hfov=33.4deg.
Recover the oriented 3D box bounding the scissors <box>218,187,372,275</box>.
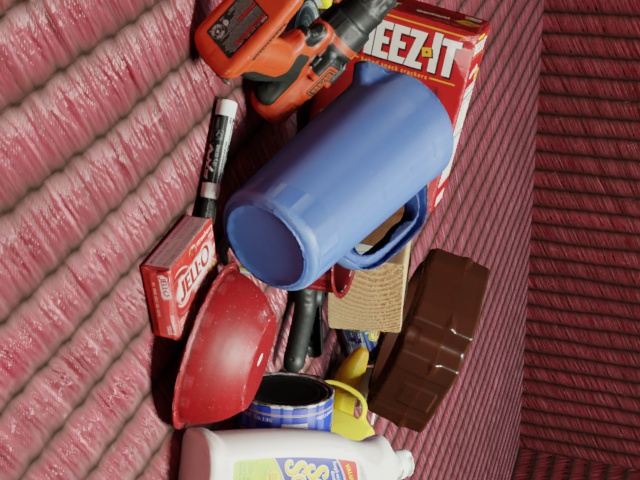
[{"bbox_3d":[-0.020,-0.015,1.083,0.201,0.016,0.096,-12,93,-38],"label":"scissors"}]

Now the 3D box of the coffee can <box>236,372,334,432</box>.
[{"bbox_3d":[-0.039,0.223,1.130,0.102,0.103,0.140,-29,125,-68],"label":"coffee can"}]

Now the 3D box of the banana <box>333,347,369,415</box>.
[{"bbox_3d":[0.040,0.239,1.451,0.037,0.069,0.198,-138,-143,-64],"label":"banana"}]

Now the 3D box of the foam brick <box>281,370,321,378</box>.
[{"bbox_3d":[-0.028,0.199,1.240,0.051,0.053,0.078,-60,150,-51],"label":"foam brick"}]

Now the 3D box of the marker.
[{"bbox_3d":[-0.096,-0.069,0.976,0.020,0.020,0.121,32,67,-70],"label":"marker"}]

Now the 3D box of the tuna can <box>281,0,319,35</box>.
[{"bbox_3d":[-0.028,-0.211,1.103,0.086,0.034,0.086,8,90,-72],"label":"tuna can"}]

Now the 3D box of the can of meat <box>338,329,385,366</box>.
[{"bbox_3d":[0.062,0.107,1.474,0.084,0.057,0.102,73,30,-48],"label":"can of meat"}]

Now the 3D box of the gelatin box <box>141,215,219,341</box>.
[{"bbox_3d":[-0.119,0.032,0.927,0.089,0.030,0.073,-59,150,-52],"label":"gelatin box"}]

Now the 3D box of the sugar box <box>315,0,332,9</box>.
[{"bbox_3d":[-0.020,-0.317,1.066,0.176,0.048,0.093,54,47,-67],"label":"sugar box"}]

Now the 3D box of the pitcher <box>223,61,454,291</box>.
[{"bbox_3d":[0.022,-0.049,1.038,0.242,0.149,0.145,-44,167,-40],"label":"pitcher"}]

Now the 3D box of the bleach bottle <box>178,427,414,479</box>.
[{"bbox_3d":[-0.013,0.225,1.048,0.250,0.068,0.102,0,102,-33],"label":"bleach bottle"}]

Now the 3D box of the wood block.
[{"bbox_3d":[0.067,0.028,1.342,0.206,0.090,0.091,-70,162,-67],"label":"wood block"}]

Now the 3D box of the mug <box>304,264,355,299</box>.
[{"bbox_3d":[-0.008,0.001,1.172,0.093,0.082,0.117,-10,107,-71],"label":"mug"}]

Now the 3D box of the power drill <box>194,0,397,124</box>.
[{"bbox_3d":[-0.019,-0.190,0.975,0.184,0.057,0.187,-46,161,13],"label":"power drill"}]

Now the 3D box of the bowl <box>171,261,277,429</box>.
[{"bbox_3d":[-0.080,0.104,0.977,0.162,0.055,0.162,18,89,-82],"label":"bowl"}]

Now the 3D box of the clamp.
[{"bbox_3d":[-0.011,0.071,1.265,0.120,0.039,0.171,40,59,-82],"label":"clamp"}]

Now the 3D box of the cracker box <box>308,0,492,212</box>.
[{"bbox_3d":[0.078,-0.155,1.179,0.072,0.164,0.214,-51,156,-59],"label":"cracker box"}]
